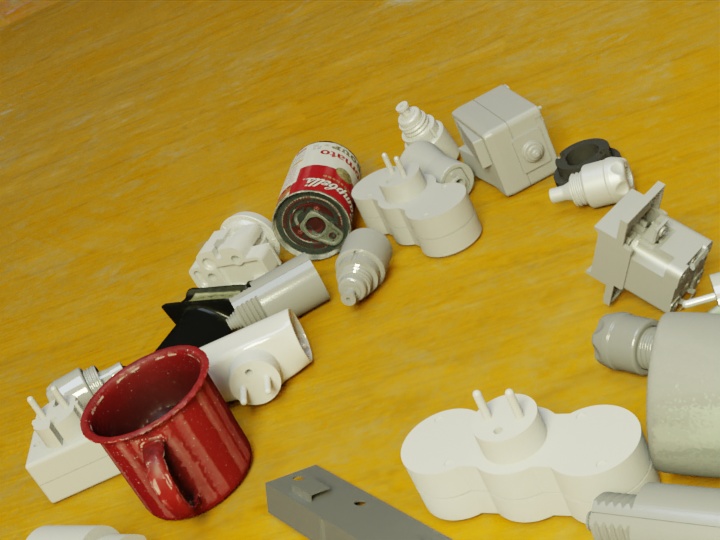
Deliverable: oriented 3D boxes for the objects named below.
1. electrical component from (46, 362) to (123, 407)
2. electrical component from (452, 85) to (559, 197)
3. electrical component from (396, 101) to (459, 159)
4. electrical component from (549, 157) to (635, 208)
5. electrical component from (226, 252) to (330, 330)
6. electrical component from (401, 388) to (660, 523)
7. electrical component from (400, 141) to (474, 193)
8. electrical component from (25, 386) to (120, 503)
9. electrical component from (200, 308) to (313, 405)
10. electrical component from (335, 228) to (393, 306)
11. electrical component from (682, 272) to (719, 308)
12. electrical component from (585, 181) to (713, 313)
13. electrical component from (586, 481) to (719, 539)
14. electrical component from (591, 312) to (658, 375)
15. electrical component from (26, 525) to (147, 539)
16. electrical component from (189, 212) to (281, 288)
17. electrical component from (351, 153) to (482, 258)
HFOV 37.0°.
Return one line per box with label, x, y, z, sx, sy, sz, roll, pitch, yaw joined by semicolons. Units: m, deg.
electrical component;-0.215;0.096;0.858;0.062;0.043;0.043;-30;27;-10
electrical component;0.121;-0.105;0.897;0.061;0.061;0.096;-28;27;-3
electrical component;0.058;-0.120;0.968;0.040;0.078;0.040;-25;39;22
electrical component;0.173;-0.063;0.809;0.061;0.035;0.035;-14;30;28
electrical component;-0.069;0.024;0.857;0.081;0.043;0.043;-29;27;-5
electrical component;0.083;0.091;0.575;0.138;0.073;0.052;-7;33;34
electrical component;0.068;-0.083;0.929;0.044;0.044;0.065;-34;33;-15
electrical component;-0.212;0.117;0.783;0.066;0.076;0.047;-24;27;4
electrical component;-0.076;0.071;0.779;0.077;0.044;0.079;-24;27;5
electrical component;0.000;0.000;0.842;0.040;0.040;0.078;-13;30;24
electrical component;0.226;0.014;0.618;0.079;0.043;0.077;-18;29;16
electrical component;0.181;-0.009;0.668;0.064;0.081;0.042;33;60;26
electrical component;0.144;0.122;0.503;0.081;0.043;0.043;-2;36;39
electrical component;0.168;0.045;0.626;0.061;0.035;0.035;12;46;48
electrical component;-0.168;0.181;0.669;0.081;0.043;0.043;-8;32;31
electrical component;-0.103;-0.014;0.938;0.078;0.058;0.057;-10;35;30
electrical component;0.039;-0.064;0.883;0.052;0.073;0.138;-36;29;-18
